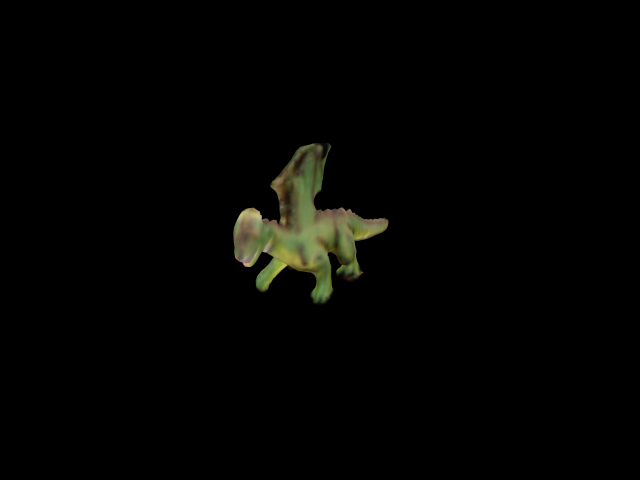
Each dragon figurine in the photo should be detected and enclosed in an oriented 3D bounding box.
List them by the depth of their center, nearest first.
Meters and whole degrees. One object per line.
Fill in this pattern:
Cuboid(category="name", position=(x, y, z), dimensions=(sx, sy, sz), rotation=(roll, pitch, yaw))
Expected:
Cuboid(category="dragon figurine", position=(0.003, -0.043, 0.850), dimensions=(0.123, 0.237, 0.417), rotation=(20, 36, 31))
